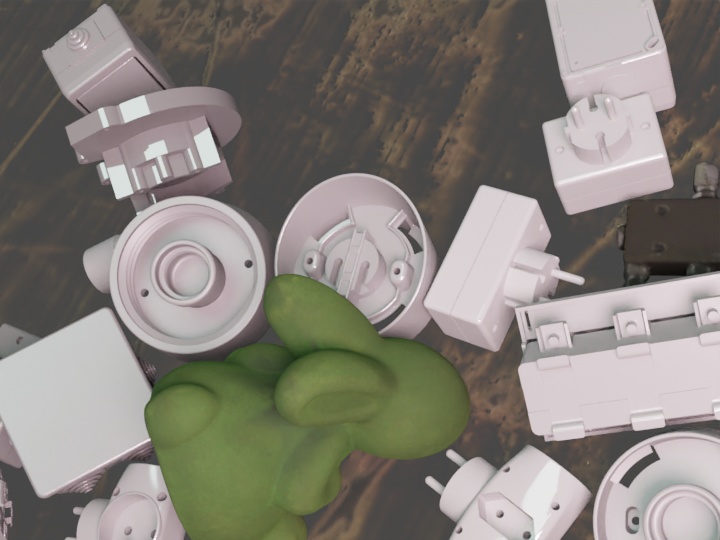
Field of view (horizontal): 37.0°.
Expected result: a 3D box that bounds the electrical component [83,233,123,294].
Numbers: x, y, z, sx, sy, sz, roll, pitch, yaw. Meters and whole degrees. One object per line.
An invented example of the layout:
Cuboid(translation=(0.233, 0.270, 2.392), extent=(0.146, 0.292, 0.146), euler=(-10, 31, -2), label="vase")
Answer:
Cuboid(translation=(-0.158, -0.010, 0.746), extent=(0.065, 0.044, 0.044), euler=(-24, 58, 16), label="electrical component")

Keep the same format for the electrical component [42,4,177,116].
Cuboid(translation=(-0.181, -0.141, 0.788), extent=(0.062, 0.096, 0.061), euler=(-36, 59, 3), label="electrical component")

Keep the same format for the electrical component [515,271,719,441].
Cuboid(translation=(0.148, 0.050, 0.564), extent=(0.121, 0.063, 0.078), euler=(-11, 102, 18), label="electrical component")

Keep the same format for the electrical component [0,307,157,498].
Cuboid(translation=(-0.174, 0.084, 0.675), extent=(0.100, 0.048, 0.099), euler=(-28, 81, -9), label="electrical component")

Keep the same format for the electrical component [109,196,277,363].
Cuboid(translation=(-0.105, 0.004, 0.679), extent=(0.108, 0.060, 0.108), euler=(0, 84, 4), label="electrical component")

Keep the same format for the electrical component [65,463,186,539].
Cuboid(translation=(-0.144, 0.159, 0.652), extent=(0.079, 0.044, 0.077), euler=(1, 65, 23), label="electrical component")

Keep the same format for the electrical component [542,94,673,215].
Cuboid(translation=(0.142, -0.077, 0.630), extent=(0.066, 0.076, 0.047), euler=(-15, 60, 16), label="electrical component")

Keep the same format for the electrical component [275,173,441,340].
Cuboid(translation=(0.000, 0.000, 0.649), extent=(0.099, 0.064, 0.099), euler=(-9, 64, 19), label="electrical component")

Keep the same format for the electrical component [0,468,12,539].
Cuboid(translation=(-0.258, 0.152, 0.687), extent=(0.064, 0.081, 0.042), euler=(-5, 61, -12), label="electrical component")

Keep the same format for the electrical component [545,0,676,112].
Cuboid(translation=(0.155, -0.141, 0.671), extent=(0.062, 0.061, 0.096), euler=(-14, 53, 16), label="electrical component")

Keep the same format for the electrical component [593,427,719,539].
Cuboid(translation=(0.167, 0.126, 0.539), extent=(0.099, 0.064, 0.099), euler=(-5, 77, 22), label="electrical component")

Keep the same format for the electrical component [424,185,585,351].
Cuboid(translation=(0.092, 0.004, 0.628), extent=(0.076, 0.047, 0.083), euler=(19, 73, 28), label="electrical component")

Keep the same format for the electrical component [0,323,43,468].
Cuboid(translation=(-0.244, 0.077, 0.717), extent=(0.047, 0.075, 0.083), euler=(17, 73, 29), label="electrical component")

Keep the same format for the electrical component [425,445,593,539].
Cuboid(translation=(0.070, 0.127, 0.578), extent=(0.079, 0.043, 0.077), euler=(35, 81, 33), label="electrical component")
